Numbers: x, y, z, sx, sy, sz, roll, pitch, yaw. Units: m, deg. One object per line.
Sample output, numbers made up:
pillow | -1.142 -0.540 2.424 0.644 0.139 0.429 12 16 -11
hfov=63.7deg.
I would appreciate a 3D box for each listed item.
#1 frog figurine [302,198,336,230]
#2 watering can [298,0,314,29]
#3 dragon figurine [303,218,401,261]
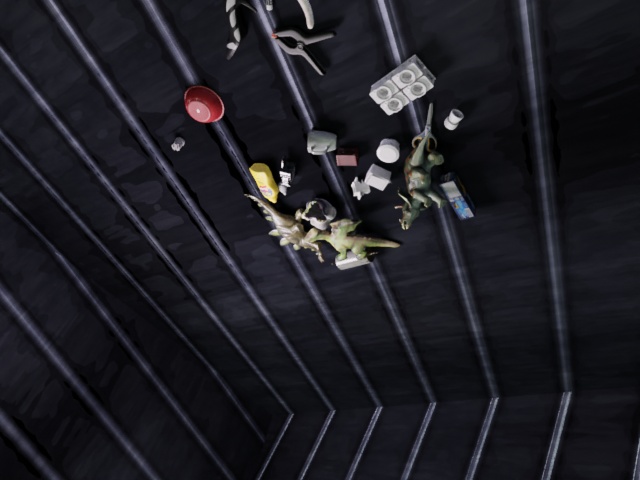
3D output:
frog figurine | 0.007 -0.110 2.190 0.137 0.124 0.158 -11 -12 20
watering can | -0.076 -0.782 1.459 0.224 0.106 0.339 20 -41 1
dragon figurine | 0.136 -0.016 2.166 0.410 0.125 0.238 -6 -27 3
